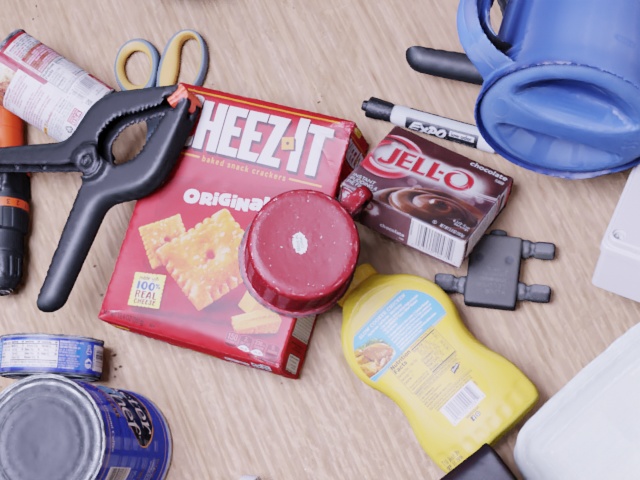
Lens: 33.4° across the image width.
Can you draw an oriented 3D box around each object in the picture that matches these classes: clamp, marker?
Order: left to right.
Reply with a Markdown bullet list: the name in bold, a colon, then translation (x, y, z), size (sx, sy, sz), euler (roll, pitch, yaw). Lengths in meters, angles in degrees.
- **clamp**: translation (-0.194, -0.065, 0.885), size (0.210, 0.036, 0.165), euler (-42, 69, 6)
- **marker**: translation (0.092, -0.098, 0.898), size (0.121, 0.020, 0.020), euler (18, 82, 16)
- **clamp**: translation (0.171, -0.152, 0.883), size (0.171, 0.039, 0.120), euler (34, 84, 11)

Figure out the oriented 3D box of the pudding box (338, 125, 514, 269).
- **pudding box**: translation (0.084, -0.036, 0.854), size (0.113, 0.039, 0.089), euler (28, 51, 17)

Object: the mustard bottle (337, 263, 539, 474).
- **mustard bottle**: translation (0.074, 0.085, 0.840), size (0.096, 0.058, 0.192), euler (-45, 72, 5)

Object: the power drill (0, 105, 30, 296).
- **power drill**: translation (-0.353, -0.030, 0.966), size (0.188, 0.057, 0.184), euler (-8, 72, 8)

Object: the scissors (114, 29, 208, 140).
- **scissors**: translation (-0.161, -0.100, 0.959), size (0.096, 0.016, 0.202), euler (17, 82, 18)

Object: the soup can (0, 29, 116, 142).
- **soup can**: translation (-0.238, -0.131, 0.942), size (0.102, 0.068, 0.068), euler (33, 86, -1)

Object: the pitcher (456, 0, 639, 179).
- **pitcher**: translation (0.195, -0.183, 0.806), size (0.145, 0.149, 0.242), euler (6, 60, 18)

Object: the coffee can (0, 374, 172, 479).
- **coffee can**: translation (-0.188, 0.163, 0.839), size (0.103, 0.140, 0.103), euler (-3, 77, 12)

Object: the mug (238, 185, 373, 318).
- **mug**: translation (-0.005, 0.001, 0.797), size (0.117, 0.081, 0.093), euler (-39, 86, -9)

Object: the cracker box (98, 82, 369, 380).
- **cracker box**: translation (-0.070, -0.009, 0.888), size (0.164, 0.072, 0.213), euler (15, 80, 15)

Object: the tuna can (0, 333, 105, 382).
- **tuna can**: translation (-0.224, 0.099, 0.891), size (0.086, 0.086, 0.034), euler (-1, 78, 13)
